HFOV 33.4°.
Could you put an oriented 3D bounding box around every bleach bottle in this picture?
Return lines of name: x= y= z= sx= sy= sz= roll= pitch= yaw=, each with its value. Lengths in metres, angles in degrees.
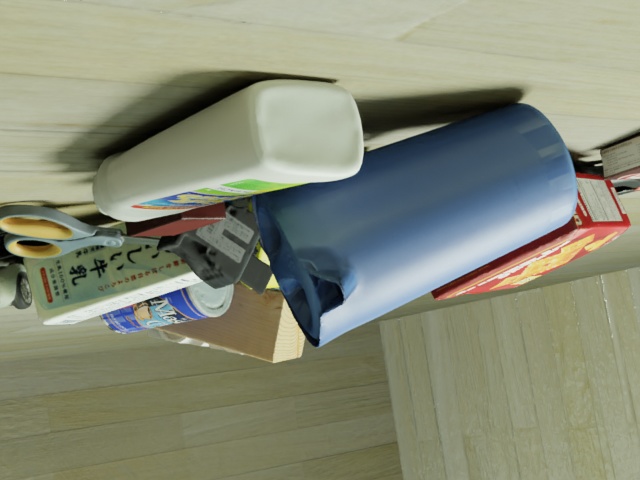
bleach bottle: x=-0.088 y=-0.054 z=0.794 sx=0.102 sy=0.068 sz=0.251 roll=-2 pitch=172 yaw=-41

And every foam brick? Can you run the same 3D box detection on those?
foam brick: x=-0.126 y=-0.035 z=0.916 sx=0.078 sy=0.053 sz=0.051 roll=-17 pitch=169 yaw=43

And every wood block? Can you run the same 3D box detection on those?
wood block: x=-0.125 y=0.088 z=1.398 sx=0.206 sy=0.091 sz=0.090 roll=13 pitch=-176 yaw=23

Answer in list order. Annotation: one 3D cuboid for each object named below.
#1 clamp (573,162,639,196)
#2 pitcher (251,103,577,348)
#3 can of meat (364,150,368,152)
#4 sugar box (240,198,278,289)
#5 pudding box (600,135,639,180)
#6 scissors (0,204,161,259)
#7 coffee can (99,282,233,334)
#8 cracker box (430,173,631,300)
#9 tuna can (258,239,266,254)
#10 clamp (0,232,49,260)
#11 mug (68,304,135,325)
clamp: x=0.300 y=-0.063 z=1.233 sx=0.171 sy=0.039 sz=0.120 roll=0 pitch=168 yaw=-31
pitcher: x=0.072 y=-0.023 z=0.858 sx=0.242 sy=0.149 sz=0.145 roll=-22 pitch=155 yaw=-12
can of meat: x=0.036 y=-0.026 z=0.985 sx=0.057 sy=0.102 sz=0.084 roll=-8 pitch=170 yaw=1
sugar box: x=-0.007 y=0.001 z=1.155 sx=0.175 sy=0.093 sz=0.048 roll=-1 pitch=-153 yaw=-40
pudding box: x=0.359 y=-0.090 z=1.098 sx=0.089 sy=0.039 sz=0.114 roll=-5 pitch=171 yaw=-23
scissors: x=-0.213 y=0.004 z=1.021 sx=0.201 sy=0.016 sz=0.096 roll=14 pitch=149 yaw=-27
coffee can: x=-0.191 y=0.054 z=1.303 sx=0.140 sy=0.103 sz=0.102 roll=-12 pitch=171 yaw=26
cracker box: x=0.214 y=-0.003 z=1.105 sx=0.164 sy=0.072 sz=0.213 roll=-30 pitch=167 yaw=27
tuna can: x=-0.021 y=-0.014 z=1.061 sx=0.085 sy=0.086 sz=0.034 roll=-3 pitch=171 yaw=-35
clamp: x=-0.368 y=0.018 z=1.093 sx=0.164 sy=0.036 sz=0.210 roll=-12 pitch=178 yaw=-29
mug: x=-0.254 y=0.034 z=1.202 sx=0.081 sy=0.093 sz=0.117 roll=-12 pitch=138 yaw=-16
